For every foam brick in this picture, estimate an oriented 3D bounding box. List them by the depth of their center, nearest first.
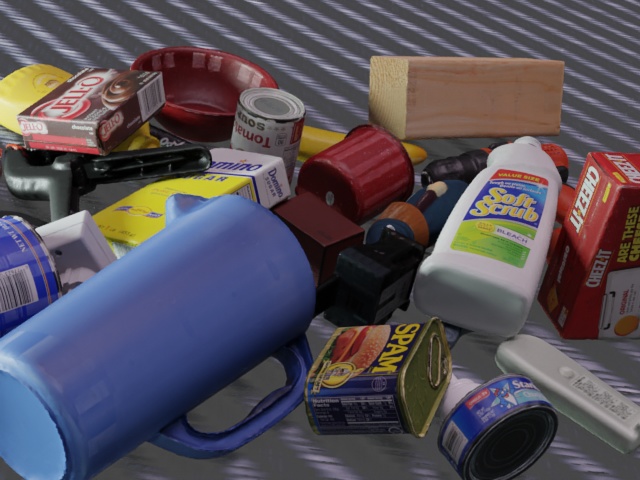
[{"bbox_3d":[-0.006,0.001,0.972,0.052,0.051,0.078,-22,44,-38],"label":"foam brick"}]

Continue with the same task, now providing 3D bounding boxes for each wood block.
[{"bbox_3d":[0.167,-0.164,1.228,0.205,0.090,0.091,-4,12,-24],"label":"wood block"}]

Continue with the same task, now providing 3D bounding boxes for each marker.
[{"bbox_3d":[-0.146,-0.098,1.105,0.121,0.020,0.020,24,34,18],"label":"marker"}]

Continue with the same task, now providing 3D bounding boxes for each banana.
[{"bbox_3d":[0.020,-0.103,1.153,0.198,0.037,0.069,12,33,-1],"label":"banana"}]

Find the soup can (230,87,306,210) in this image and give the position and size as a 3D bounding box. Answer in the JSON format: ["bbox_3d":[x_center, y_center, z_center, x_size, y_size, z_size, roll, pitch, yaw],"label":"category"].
[{"bbox_3d":[-0.055,-0.090,1.048,0.068,0.102,0.068,10,33,-6],"label":"soup can"}]

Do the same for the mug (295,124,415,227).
[{"bbox_3d":[0.023,-0.057,1.050,0.117,0.093,0.081,2,24,43],"label":"mug"}]

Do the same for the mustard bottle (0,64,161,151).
[{"bbox_3d":[-0.229,-0.112,1.063,0.192,0.058,0.096,28,34,22],"label":"mustard bottle"}]

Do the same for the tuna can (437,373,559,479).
[{"bbox_3d":[0.130,0.140,0.776,0.086,0.086,0.034,-8,39,-29],"label":"tuna can"}]

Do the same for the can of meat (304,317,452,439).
[{"bbox_3d":[0.044,0.104,0.803,0.084,0.057,0.102,-6,24,26],"label":"can of meat"}]

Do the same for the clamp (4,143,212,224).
[{"bbox_3d":[-0.208,-0.062,0.957,0.164,0.036,0.210,-28,32,-32],"label":"clamp"}]

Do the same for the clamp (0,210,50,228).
[{"bbox_3d":[-0.294,0.005,0.880,0.171,0.039,0.120,7,35,-10],"label":"clamp"}]

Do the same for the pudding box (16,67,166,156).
[{"bbox_3d":[-0.207,-0.120,0.979,0.090,0.039,0.113,8,33,23],"label":"pudding box"}]

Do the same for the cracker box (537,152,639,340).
[{"bbox_3d":[0.324,0.007,0.974,0.213,0.164,0.072,2,32,-18],"label":"cracker box"}]

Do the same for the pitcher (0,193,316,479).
[{"bbox_3d":[-0.115,0.079,0.762,0.149,0.145,0.242,18,35,31],"label":"pitcher"}]

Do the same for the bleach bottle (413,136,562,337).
[{"bbox_3d":[0.165,-0.021,0.987,0.102,0.068,0.250,17,41,8],"label":"bleach bottle"}]

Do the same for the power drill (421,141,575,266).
[{"bbox_3d":[0.220,-0.038,1.106,0.184,0.057,0.188,-10,40,-26],"label":"power drill"}]

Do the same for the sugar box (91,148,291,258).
[{"bbox_3d":[-0.118,-0.027,0.938,0.093,0.048,0.175,12,37,39],"label":"sugar box"}]

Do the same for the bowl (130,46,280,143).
[{"bbox_3d":[-0.127,-0.152,1.160,0.162,0.055,0.162,9,33,-6],"label":"bowl"}]

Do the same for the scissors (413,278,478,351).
[{"bbox_3d":[0.096,0.075,0.929,0.096,0.016,0.201,29,36,26],"label":"scissors"}]

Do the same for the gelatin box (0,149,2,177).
[{"bbox_3d":[-0.331,-0.055,0.966,0.073,0.030,0.089,5,33,-9],"label":"gelatin box"}]

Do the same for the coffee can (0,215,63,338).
[{"bbox_3d":[-0.270,0.048,0.762,0.140,0.103,0.103,-20,45,-41],"label":"coffee can"}]
